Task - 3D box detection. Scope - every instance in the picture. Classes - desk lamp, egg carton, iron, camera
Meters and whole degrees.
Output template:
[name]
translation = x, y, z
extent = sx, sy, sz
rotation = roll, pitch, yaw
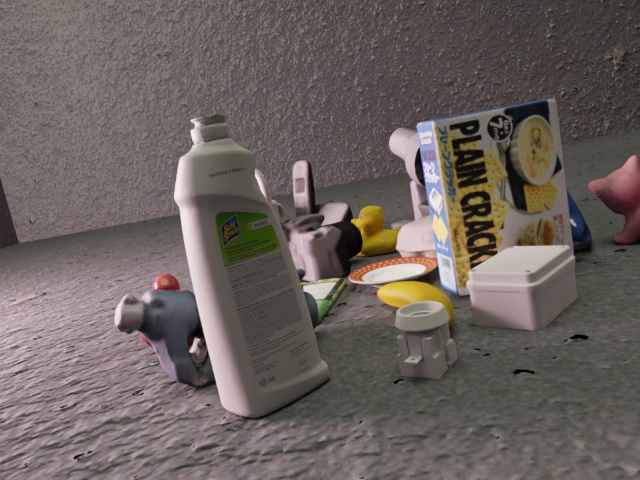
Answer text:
[desk lamp]
translation = 0.201, -0.117, 1.116
extent = 0.118, 0.213, 0.202
rotation = -14, 10, -17
[egg carton]
translation = 0.194, 0.000, 0.873
extent = 0.149, 0.069, 0.107
rotation = -1, 13, 45
[iron]
translation = 0.335, -0.064, 0.867
extent = 0.118, 0.141, 0.259
rotation = -7, 10, 22
[camera]
translation = 0.009, 0.003, 0.965
extent = 0.137, 0.101, 0.142
rotation = -16, 11, -29

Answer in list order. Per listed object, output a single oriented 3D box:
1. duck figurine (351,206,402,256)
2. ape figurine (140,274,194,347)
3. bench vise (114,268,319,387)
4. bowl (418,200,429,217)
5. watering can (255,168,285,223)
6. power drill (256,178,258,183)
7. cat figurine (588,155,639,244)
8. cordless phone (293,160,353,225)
[duck figurine]
translation = 0.103, -0.020, 1.044
extent = 0.104, 0.086, 0.078
rotation = -6, 11, 28
[ape figurine]
translation = -0.187, 0.088, 0.711
extent = 0.078, 0.092, 0.076
rotation = -13, 10, -12
[bench vise]
translation = -0.102, 0.026, 0.588
extent = 0.121, 0.220, 0.208
rotation = -3, 13, 40
[bowl]
translation = 0.265, -0.043, 1.030
extent = 0.167, 0.075, 0.167
rotation = -11, 9, 2
[watering can]
translation = -0.136, -0.051, 1.168
extent = 0.100, 0.194, 0.173
rotation = -8, 10, 17
[power drill]
translation = -0.120, -0.022, 0.933
extent = 0.075, 0.208, 0.229
rotation = -12, 10, -8
[cat figurine]
translation = 0.435, -0.055, 0.775
extent = 0.067, 0.118, 0.127
rotation = -15, 10, -25
[cordless phone]
translation = -0.005, -0.078, 1.205
extent = 0.147, 0.185, 0.094
rotation = -1, 14, 46
